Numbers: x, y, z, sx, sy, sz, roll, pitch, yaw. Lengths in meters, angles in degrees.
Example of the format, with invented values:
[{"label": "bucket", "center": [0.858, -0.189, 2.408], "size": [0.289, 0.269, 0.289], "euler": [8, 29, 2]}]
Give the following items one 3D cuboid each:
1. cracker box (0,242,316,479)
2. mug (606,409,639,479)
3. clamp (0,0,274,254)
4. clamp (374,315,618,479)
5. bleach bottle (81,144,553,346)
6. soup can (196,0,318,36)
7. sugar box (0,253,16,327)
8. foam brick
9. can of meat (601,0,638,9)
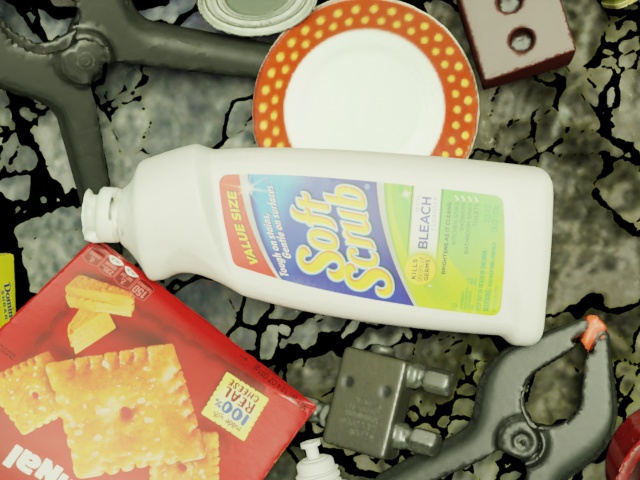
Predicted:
[{"label": "cracker box", "center": [-0.130, 0.125, 0.572], "size": [0.164, 0.072, 0.213], "euler": [38, 58, 4]}, {"label": "mug", "center": [0.210, 0.140, 0.576], "size": [0.117, 0.081, 0.093], "euler": [37, 97, 5]}, {"label": "clamp", "center": [-0.120, -0.108, 0.591], "size": [0.164, 0.036, 0.210], "euler": [-38, 120, 3]}, {"label": "clamp", "center": [0.121, 0.124, 0.608], "size": [0.120, 0.039, 0.171], "euler": [40, 99, 7]}, {"label": "bleach bottle", "center": [-0.004, 0.001, 0.589], "size": [0.251, 0.068, 0.102], "euler": [3, 96, 0]}, {"label": "soup can", "center": [-0.038, -0.172, 0.584], "size": [0.068, 0.068, 0.102], "euler": [-11, 66, 8]}, {"label": "sugar box", "center": [-0.277, 0.055, 0.657], "size": [0.176, 0.048, 0.093], "euler": [0, 93, 11]}, {"label": "foam brick", "center": [0.104, -0.129, 0.593], "size": [0.053, 0.051, 0.078], "euler": [-18, 90, 8]}, {"label": "can of meat", "center": [0.173, -0.188, 0.568], "size": [0.102, 0.057, 0.084], "euler": [-37, 103, 8]}]
